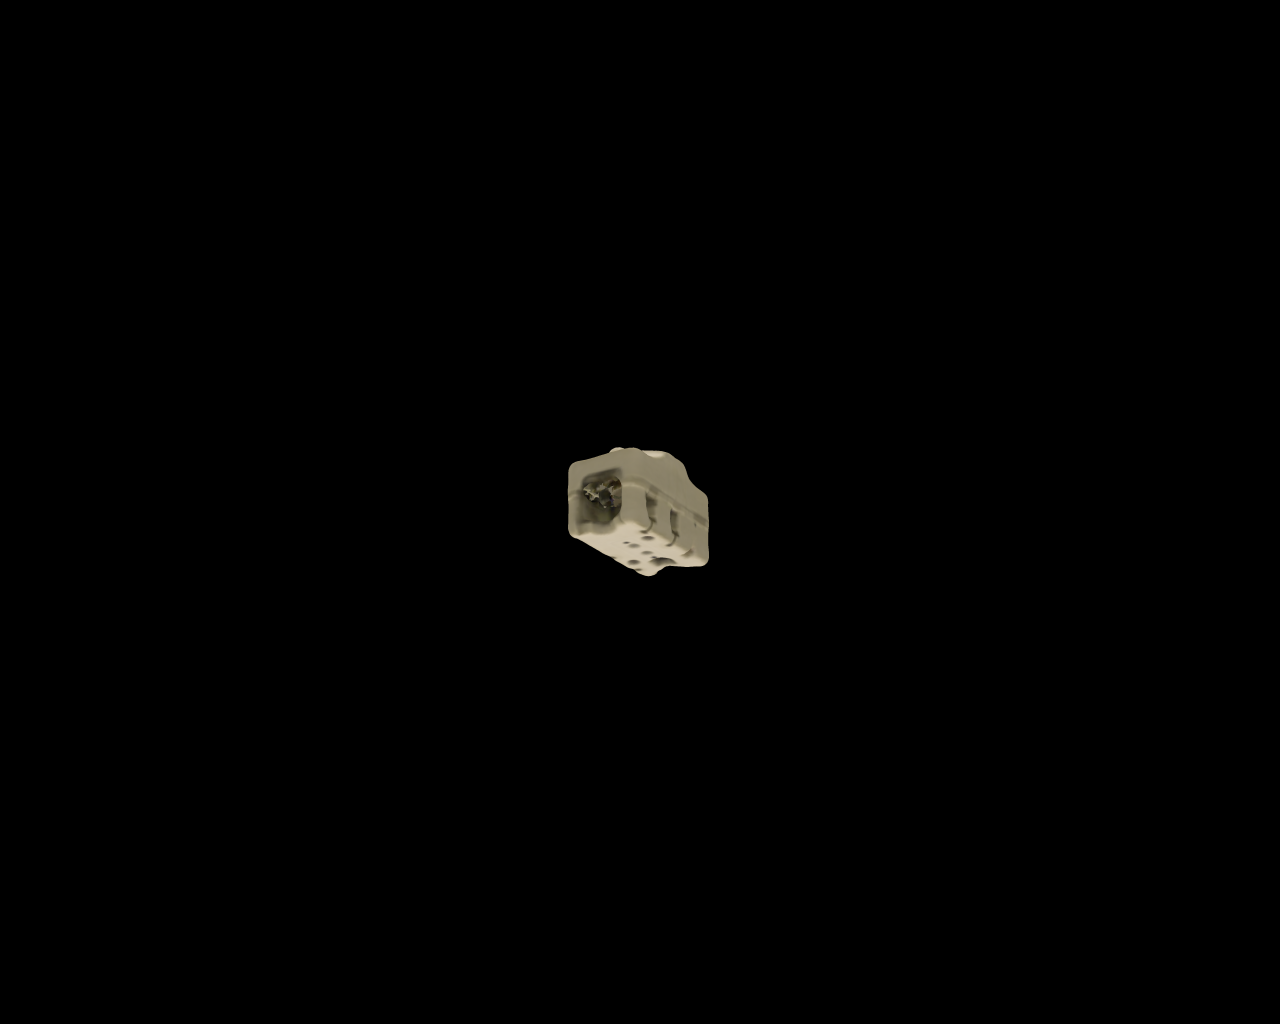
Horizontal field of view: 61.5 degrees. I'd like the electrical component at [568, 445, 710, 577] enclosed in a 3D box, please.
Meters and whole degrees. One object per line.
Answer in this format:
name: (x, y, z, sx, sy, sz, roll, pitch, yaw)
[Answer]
electrical component: (0.001, -0.003, 0.650, 0.050, 0.056, 0.089, -13, -26, 29)
